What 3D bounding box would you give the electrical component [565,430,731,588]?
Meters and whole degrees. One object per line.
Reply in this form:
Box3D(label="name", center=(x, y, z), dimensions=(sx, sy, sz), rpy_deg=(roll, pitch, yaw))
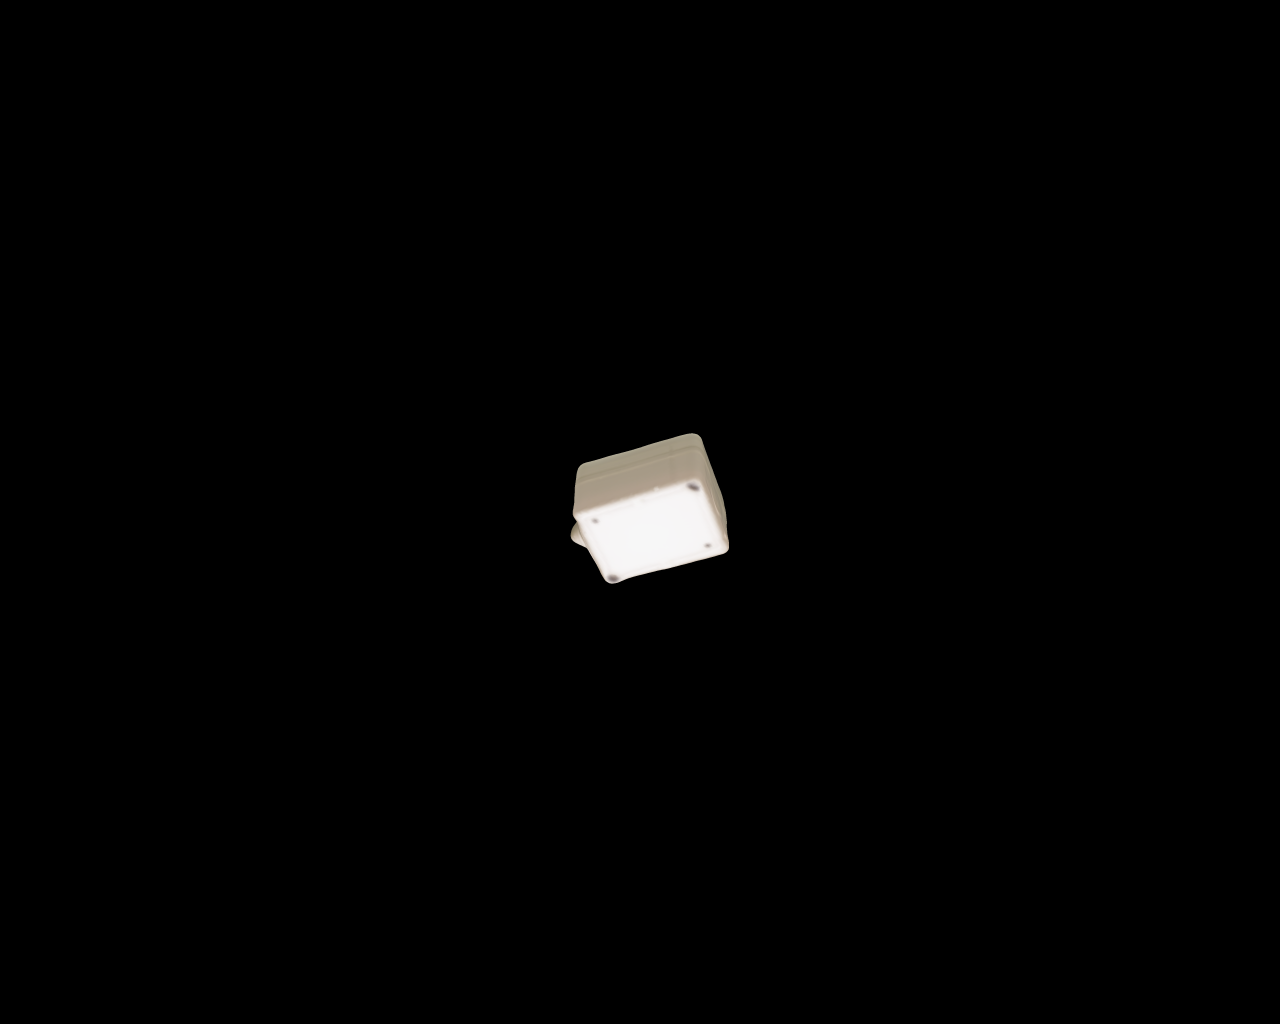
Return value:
Box3D(label="electrical component", center=(0.001, -0.003, 0.650), dimensions=(0.096, 0.061, 0.061), rpy_deg=(-15, 36, 11))
